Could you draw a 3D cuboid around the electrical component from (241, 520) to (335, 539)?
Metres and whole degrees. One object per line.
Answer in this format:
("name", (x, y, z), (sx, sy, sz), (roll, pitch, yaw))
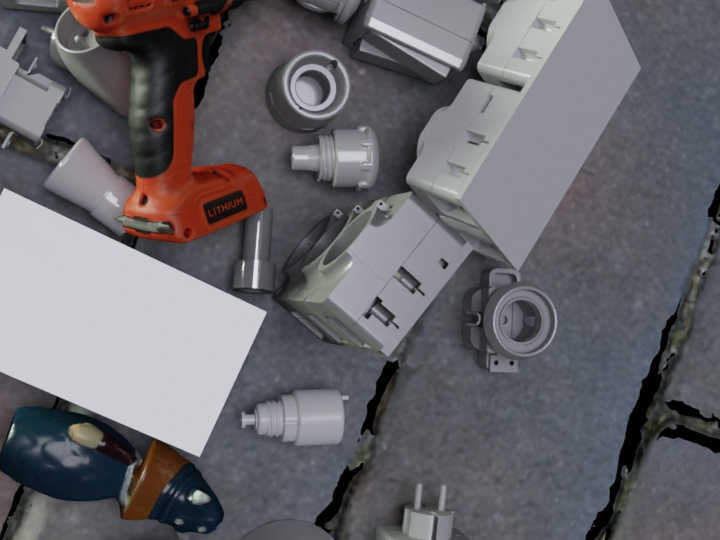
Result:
("electrical component", (-0.054, 0.235, 0.764), (0.099, 0.064, 0.099), (-1, 98, -5))

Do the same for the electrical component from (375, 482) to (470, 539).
("electrical component", (0.049, 0.195, 0.790), (0.066, 0.047, 0.076), (6, 90, -13))

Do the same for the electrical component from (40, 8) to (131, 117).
("electrical component", (-0.180, -0.147, 0.721), (0.079, 0.077, 0.044), (23, 74, 23))

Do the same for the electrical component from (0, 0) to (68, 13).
("electrical component", (-0.186, -0.269, 0.724), (0.105, 0.060, 0.186), (2, 89, -16))

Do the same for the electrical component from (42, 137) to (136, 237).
("electrical component", (-0.177, -0.054, 0.734), (0.065, 0.044, 0.044), (39, 79, -17))

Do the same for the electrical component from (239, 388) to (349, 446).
("electrical component", (-0.046, 0.105, 0.768), (0.078, 0.040, 0.040), (0, 89, -16))

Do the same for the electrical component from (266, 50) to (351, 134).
("electrical component", (-0.036, -0.129, 0.771), (0.055, 0.047, 0.055), (0, 89, -16))

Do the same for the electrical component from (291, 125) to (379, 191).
("electrical component", (-0.019, -0.081, 0.778), (0.062, 0.048, 0.048), (-1, 89, -8))

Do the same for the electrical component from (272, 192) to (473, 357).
("electrical component", (0.000, 0.000, 0.726), (0.062, 0.150, 0.089), (41, 79, -13))

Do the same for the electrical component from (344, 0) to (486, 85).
("electrical component", (0.044, -0.173, 0.787), (0.096, 0.062, 0.061), (22, 83, -14))

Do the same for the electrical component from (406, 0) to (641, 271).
("electrical component", (0.119, -0.109, 0.782), (0.186, 0.060, 0.105), (-58, 140, -10))

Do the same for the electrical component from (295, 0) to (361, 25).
("electrical component", (-0.018, -0.219, 0.762), (0.051, 0.080, 0.080), (19, 84, -10))

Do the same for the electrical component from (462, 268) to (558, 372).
("electrical component", (0.112, 0.038, 0.806), (0.058, 0.057, 0.078), (3, 88, -16))

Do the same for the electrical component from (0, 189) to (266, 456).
("electrical component", (-0.173, 0.036, 0.722), (0.186, 0.060, 0.105), (26, 82, -14))

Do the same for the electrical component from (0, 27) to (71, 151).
("electrical component", (-0.233, -0.116, 0.718), (0.064, 0.042, 0.081), (29, 83, -17))
